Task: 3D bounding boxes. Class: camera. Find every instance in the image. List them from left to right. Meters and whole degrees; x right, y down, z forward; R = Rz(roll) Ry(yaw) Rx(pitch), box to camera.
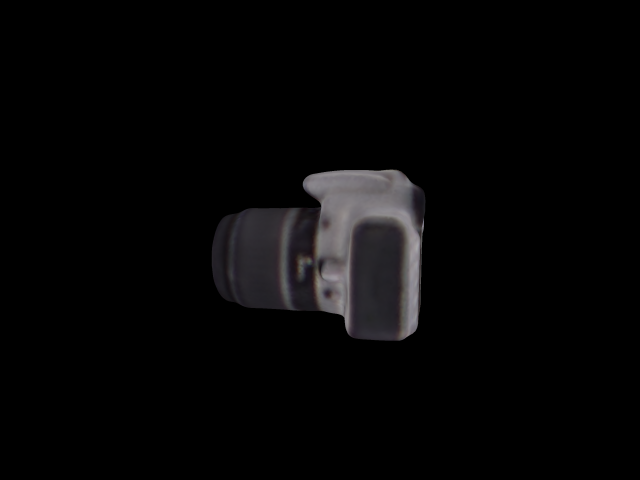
[{"bbox_3d":[0.004,0.001,0.400,0.136,0.101,0.143,1,7,9],"label":"camera"}]
